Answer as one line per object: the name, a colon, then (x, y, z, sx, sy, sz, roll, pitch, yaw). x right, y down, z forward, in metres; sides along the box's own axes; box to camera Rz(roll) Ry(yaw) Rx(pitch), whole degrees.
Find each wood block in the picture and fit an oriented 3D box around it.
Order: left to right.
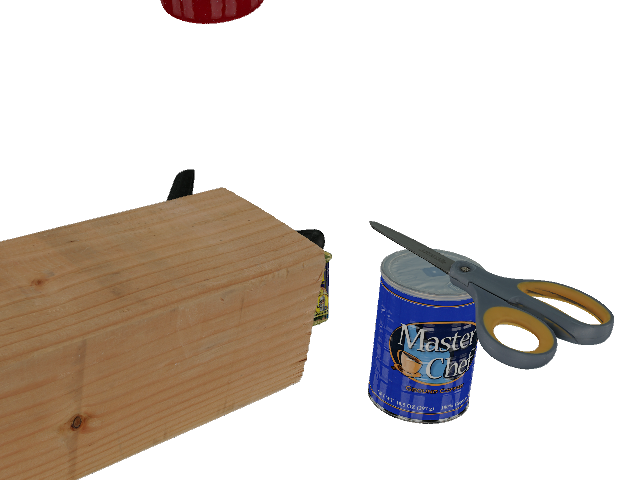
wood block: (-0.105, 0.048, 0.543, 0.090, 0.091, 0.205, 32, 33, 34)

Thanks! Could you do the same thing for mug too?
mug: (-0.096, -0.215, 0.798, 0.117, 0.081, 0.093, 0, 38, 5)

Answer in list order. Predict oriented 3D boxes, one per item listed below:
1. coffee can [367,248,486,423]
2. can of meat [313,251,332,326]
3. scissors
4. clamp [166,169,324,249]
coffee can: (0.103, 0.092, 1.041, 0.103, 0.140, 0.103, 4, 24, -2)
can of meat: (-0.037, 0.060, 1.276, 0.101, 0.084, 0.058, -11, 19, -35)
scissors: (0.094, 0.035, 0.718, 0.202, 0.016, 0.096, 19, 37, 30)
clamp: (-0.123, 0.004, 0.891, 0.165, 0.036, 0.209, 30, 41, 35)
